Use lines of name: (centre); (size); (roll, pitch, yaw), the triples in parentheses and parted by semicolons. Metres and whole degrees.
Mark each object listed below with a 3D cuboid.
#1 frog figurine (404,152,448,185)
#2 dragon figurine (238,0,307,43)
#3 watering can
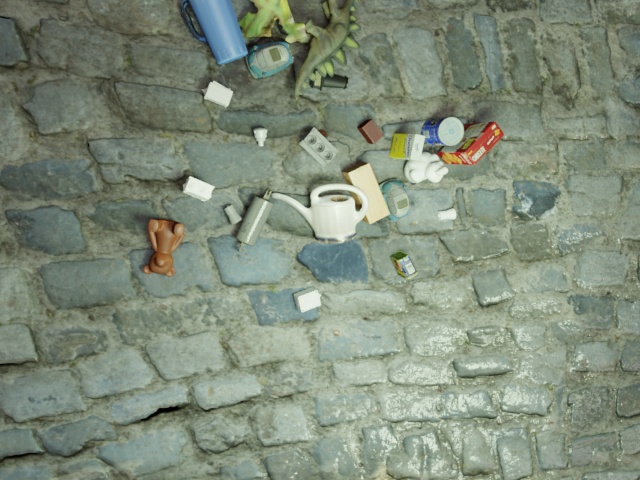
frog figurine: (0.392, -0.265, 1.914); (0.138, 0.160, 0.121); (-32, 105, -9)
dragon figurine: (-0.213, -0.781, 1.682); (0.410, 0.124, 0.239); (27, 108, 0)
watering can: (0.006, -0.093, 1.857); (0.347, 0.106, 0.221); (-3, 111, 6)
